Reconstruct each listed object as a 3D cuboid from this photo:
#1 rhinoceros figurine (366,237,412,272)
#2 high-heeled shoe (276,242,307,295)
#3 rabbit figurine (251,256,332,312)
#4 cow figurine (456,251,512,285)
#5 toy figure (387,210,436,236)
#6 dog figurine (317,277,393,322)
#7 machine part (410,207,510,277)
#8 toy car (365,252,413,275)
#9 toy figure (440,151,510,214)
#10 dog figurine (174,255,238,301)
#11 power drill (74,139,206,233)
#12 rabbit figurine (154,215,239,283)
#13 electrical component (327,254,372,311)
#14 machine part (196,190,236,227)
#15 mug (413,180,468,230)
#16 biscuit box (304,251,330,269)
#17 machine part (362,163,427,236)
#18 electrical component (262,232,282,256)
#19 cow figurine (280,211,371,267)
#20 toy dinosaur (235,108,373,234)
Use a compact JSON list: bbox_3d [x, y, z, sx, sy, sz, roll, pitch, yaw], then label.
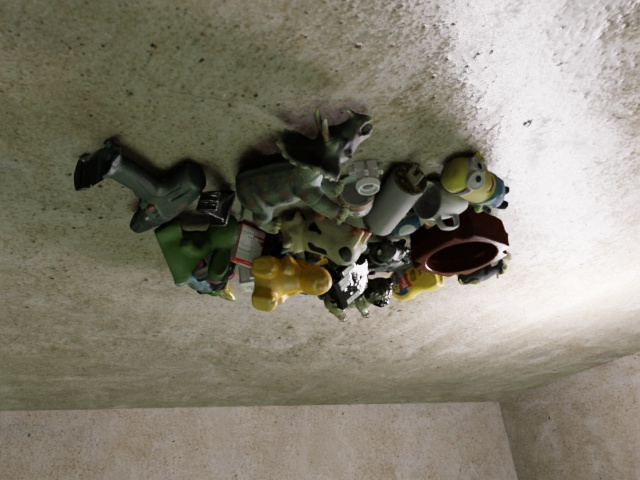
[{"bbox_3d":[0.166,0.037,1.290,0.112,0.073,0.190,-4,172,16],"label":"rhinoceros figurine"},{"bbox_3d":[-0.062,0.068,1.399,0.086,0.145,0.248,24,-166,25],"label":"high-heeled shoe"},{"bbox_3d":[-0.055,0.094,1.201,0.173,0.121,0.162,-1,179,13],"label":"rabbit figurine"},{"bbox_3d":[0.443,0.073,1.443,0.167,0.098,0.068,-3,146,-5],"label":"cow figurine"},{"bbox_3d":[0.220,-0.048,1.216,0.155,0.057,0.064,-14,174,12],"label":"toy figure"},{"bbox_3d":[0.092,0.141,1.443,0.172,0.121,0.190,-7,163,-13],"label":"dog figurine"},{"bbox_3d":[0.337,0.008,1.311,0.201,0.087,0.201,13,147,-34],"label":"machine part"},{"bbox_3d":[0.148,0.067,1.422,0.202,0.053,0.089,-6,155,-3],"label":"toy car"},{"bbox_3d":[0.319,-0.109,1.095,0.089,0.082,0.180,-29,147,33],"label":"toy figure"},{"bbox_3d":[-0.246,0.079,1.312,0.192,0.108,0.219,-19,154,17],"label":"dog figurine"},{"bbox_3d":[-0.344,-0.090,0.998,0.232,0.086,0.207,-24,144,27],"label":"power drill"},{"bbox_3d":[-0.245,0.011,1.138,0.170,0.159,0.121,-23,176,-14],"label":"rabbit figurine"},{"bbox_3d":[0.064,0.089,1.323,0.115,0.058,0.134,-40,136,-22],"label":"electrical component"},{"bbox_3d":[-0.197,-0.065,1.039,0.039,0.084,0.139,25,178,8],"label":"machine part"},{"bbox_3d":[0.265,-0.073,1.132,0.107,0.109,0.081,-3,150,-36],"label":"mug"},{"bbox_3d":[-0.006,0.036,1.322,0.063,0.059,0.202,-7,152,1],"label":"biscuit box"},{"bbox_3d":[0.151,-0.081,1.116,0.079,0.079,0.243,3,152,-17],"label":"machine part"},{"bbox_3d":[-0.119,0.013,1.250,0.094,0.063,0.021,-19,150,20],"label":"electrical component"},{"bbox_3d":[-0.002,-0.004,1.165,0.195,0.127,0.085,25,-175,19],"label":"cow figurine"},{"bbox_3d":[-0.078,-0.107,0.989,0.405,0.131,0.192,-15,136,38],"label":"toy dinosaur"}]
